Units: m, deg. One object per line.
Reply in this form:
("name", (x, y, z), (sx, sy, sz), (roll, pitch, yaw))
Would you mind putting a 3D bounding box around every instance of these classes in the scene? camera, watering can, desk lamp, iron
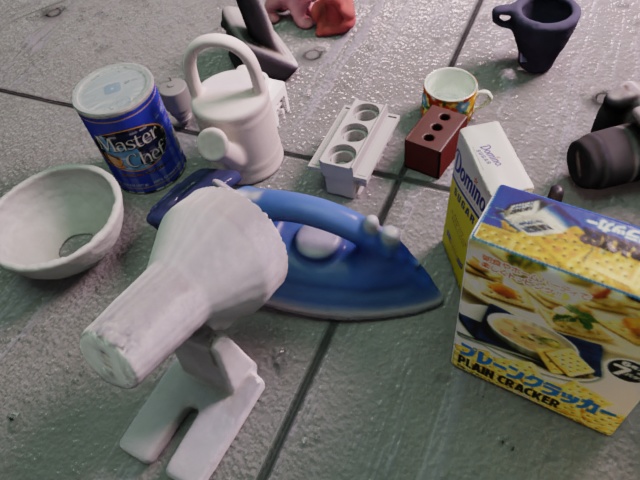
("camera", (0.365, -0.123, 0.680), (0.137, 0.101, 0.143), (-14, 52, -3))
("watering can", (-0.109, -0.164, 0.718), (0.101, 0.194, 0.172), (-16, 52, -4))
("desk lamp", (-0.113, 0.087, 0.513), (0.117, 0.214, 0.203), (18, 57, 21))
("iron", (0.006, 0.002, 0.607), (0.257, 0.142, 0.119), (10, 55, 15))

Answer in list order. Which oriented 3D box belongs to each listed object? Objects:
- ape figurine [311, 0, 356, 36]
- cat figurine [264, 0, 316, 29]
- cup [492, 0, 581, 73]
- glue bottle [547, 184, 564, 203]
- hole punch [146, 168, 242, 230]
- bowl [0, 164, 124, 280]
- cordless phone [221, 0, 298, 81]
("ape figurine", (0.025, -0.387, 0.936), (0.077, 0.092, 0.076), (36, 65, 30))
("cat figurine", (-0.040, -0.426, 0.959), (0.127, 0.118, 0.067), (14, 56, 18))
("cup", (0.303, -0.292, 0.823), (0.117, 0.095, 0.092), (11, 55, 16))
("glue bottle", (0.211, 0.010, 0.553), (0.037, 0.173, 0.078), (15, 56, 19))
("hole punch", (-0.151, -0.040, 0.694), (0.100, 0.091, 0.109), (28, 61, 26))
("bowl", (-0.313, -0.011, 0.704), (0.167, 0.075, 0.167), (-4, 52, 5))
("cordless phone", (-0.103, -0.340, 0.859), (0.094, 0.185, 0.147), (-25, 53, -11))
